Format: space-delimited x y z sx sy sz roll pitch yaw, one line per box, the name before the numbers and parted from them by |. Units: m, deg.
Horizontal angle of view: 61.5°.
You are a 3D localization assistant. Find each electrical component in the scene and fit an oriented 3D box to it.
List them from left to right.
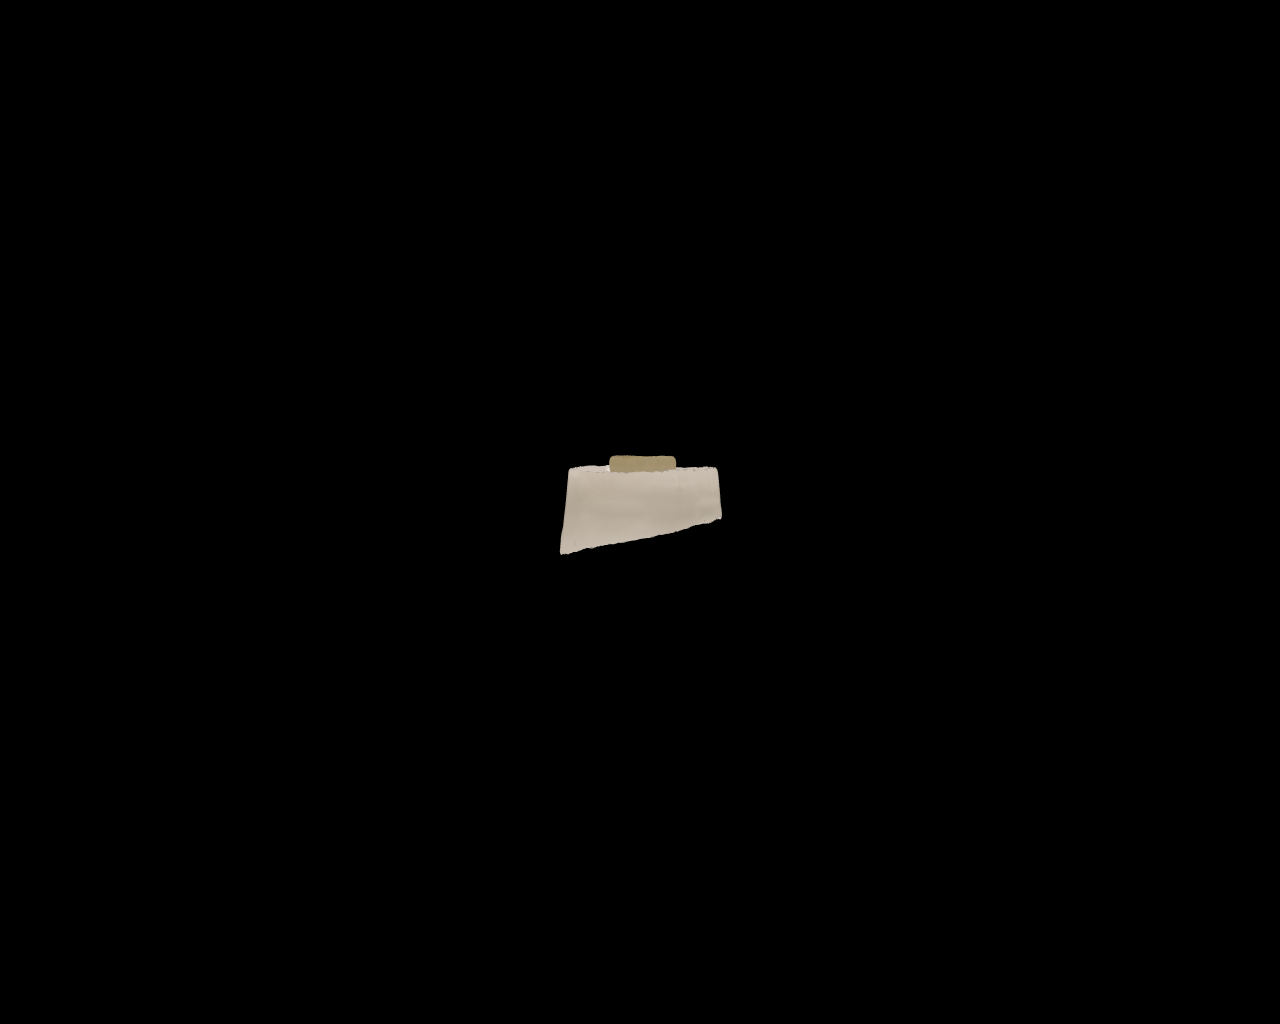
electrical component | 0.001 -0.003 0.650 0.099 0.064 0.099 0 5 0
